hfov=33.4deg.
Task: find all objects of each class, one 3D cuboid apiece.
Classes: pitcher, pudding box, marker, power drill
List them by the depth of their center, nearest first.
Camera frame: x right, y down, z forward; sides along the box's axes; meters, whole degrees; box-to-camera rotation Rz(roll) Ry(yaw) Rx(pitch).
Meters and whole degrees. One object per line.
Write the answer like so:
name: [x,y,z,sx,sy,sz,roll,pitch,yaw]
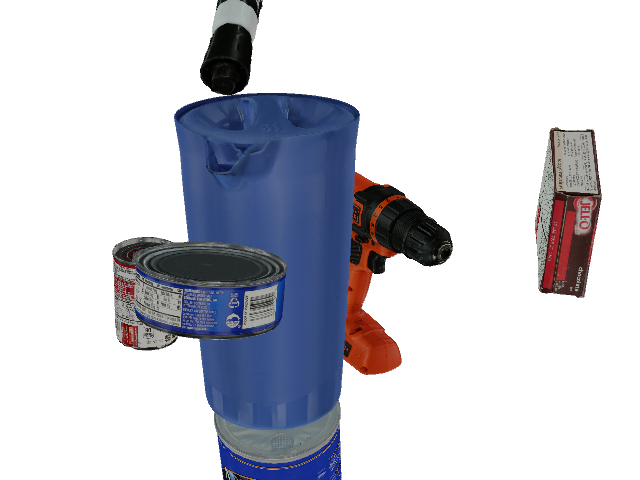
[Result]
marker: [-0.032,-0.102,0.436,0.020,0.121,0.020,3,-42,2]
pitcher: [-0.034,0.011,0.816,0.149,0.243,0.145,-10,24,-24]
pudding box: [0.191,-0.024,0.825,0.039,0.090,0.113,5,32,5]
power drill: [0.057,0.037,1.072,0.057,0.188,0.185,-8,28,-32]

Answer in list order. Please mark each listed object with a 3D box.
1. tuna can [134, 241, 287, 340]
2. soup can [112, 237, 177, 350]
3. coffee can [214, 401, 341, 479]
tuna can: [-0.062,0.027,0.604,0.086,0.034,0.086,4,14,-1]
soup can: [-0.183,0.056,1.124,0.068,0.102,0.068,2,23,-1]
coffee can: [-0.032,0.193,0.900,0.103,0.140,0.103,-2,36,1]
